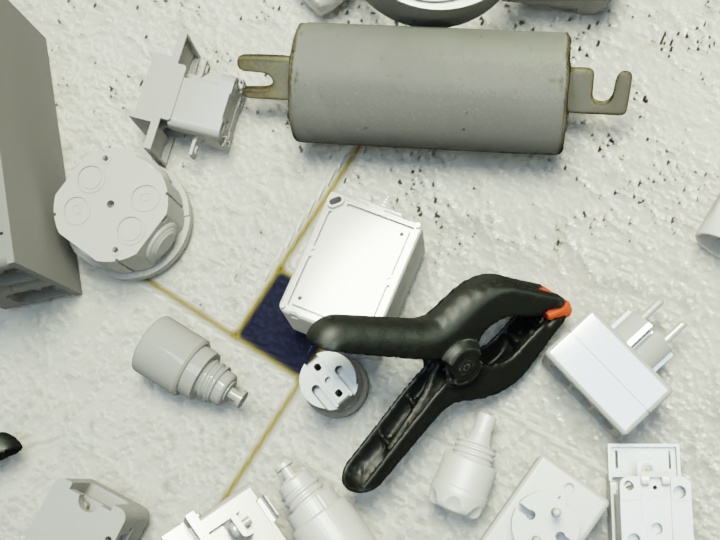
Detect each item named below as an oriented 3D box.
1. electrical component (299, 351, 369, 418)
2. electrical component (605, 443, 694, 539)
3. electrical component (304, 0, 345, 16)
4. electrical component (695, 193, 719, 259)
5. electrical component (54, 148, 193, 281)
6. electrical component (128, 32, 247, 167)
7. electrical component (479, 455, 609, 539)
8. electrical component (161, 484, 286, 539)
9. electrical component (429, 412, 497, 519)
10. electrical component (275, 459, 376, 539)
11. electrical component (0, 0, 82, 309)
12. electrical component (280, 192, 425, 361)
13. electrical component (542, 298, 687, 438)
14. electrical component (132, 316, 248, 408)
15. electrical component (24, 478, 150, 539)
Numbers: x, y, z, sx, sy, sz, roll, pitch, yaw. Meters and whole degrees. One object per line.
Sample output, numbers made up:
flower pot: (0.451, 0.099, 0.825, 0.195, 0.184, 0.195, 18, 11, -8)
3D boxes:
electrical component: (-0.017, 0.069, 0.656, 0.040, 0.046, 0.040, -1, 79, 6)
electrical component: (0.165, 0.139, 0.612, 0.042, 0.064, 0.081, -1, 78, 6)
electrical component: (-0.015, -0.202, 0.712, 0.062, 0.043, 0.043, -39, 77, -3)
electrical component: (0.256, -0.034, 0.647, 0.079, 0.044, 0.077, 30, 84, 11)
electrical component: (-0.152, -0.036, 0.690, 0.080, 0.051, 0.080, -1, 79, 6)
electrical component: (-0.111, -0.108, 0.706, 0.064, 0.042, 0.081, 15, 81, 5)
electrical component: (0.104, 0.145, 0.611, 0.047, 0.076, 0.065, 35, 85, 12)
electrical component: (-0.057, 0.192, 0.626, 0.063, 0.078, 0.121, -32, 76, -23)
electrical component: (0.066, 0.115, 0.643, 0.035, 0.035, 0.061, 20, 79, 10)
electrical component: (-0.024, 0.148, 0.644, 0.040, 0.040, 0.078, -37, 77, -2)
electrical component: (-0.236, -0.077, 0.680, 0.060, 0.105, 0.186, -12, 77, 4)
electrical component: (0.000, 0.000, 0.664, 0.062, 0.061, 0.096, 21, 76, 12)
electrical component: (0.159, 0.050, 0.639, 0.077, 0.047, 0.065, -42, 77, -3)
electrical component: (-0.105, 0.061, 0.671, 0.078, 0.040, 0.040, 30, 83, 11)
electrical component: (-0.172, 0.175, 0.647, 0.050, 0.055, 0.089, 25, 82, 11)
